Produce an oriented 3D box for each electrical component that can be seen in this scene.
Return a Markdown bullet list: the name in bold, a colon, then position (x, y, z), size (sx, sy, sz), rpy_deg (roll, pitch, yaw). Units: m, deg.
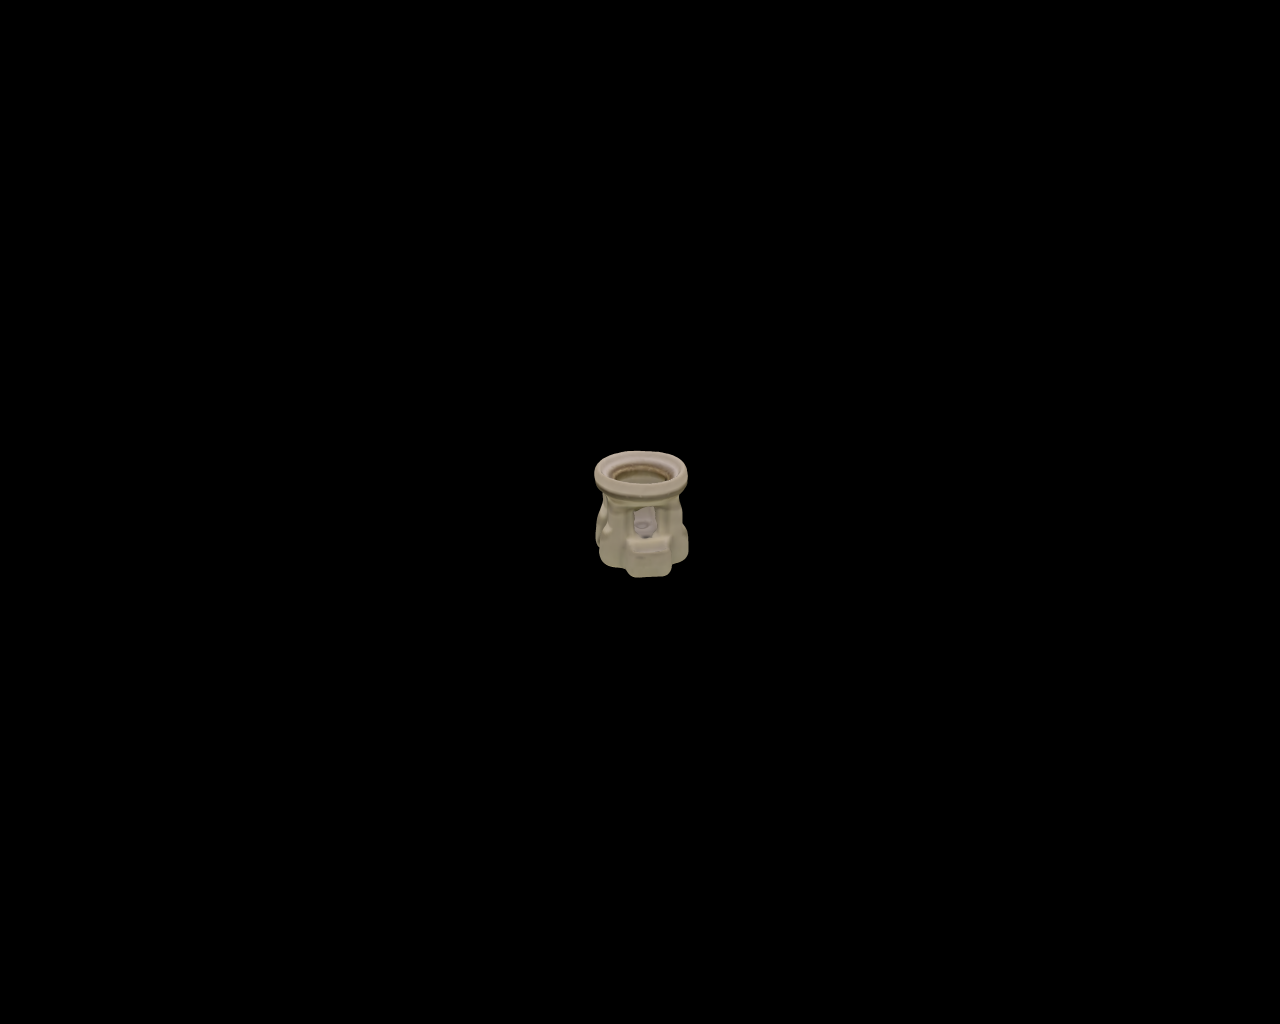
- **electrical component**: position (0.001, -0.003, 0.650), size (0.058, 0.056, 0.078), rpy_deg (-3, 26, -7)
